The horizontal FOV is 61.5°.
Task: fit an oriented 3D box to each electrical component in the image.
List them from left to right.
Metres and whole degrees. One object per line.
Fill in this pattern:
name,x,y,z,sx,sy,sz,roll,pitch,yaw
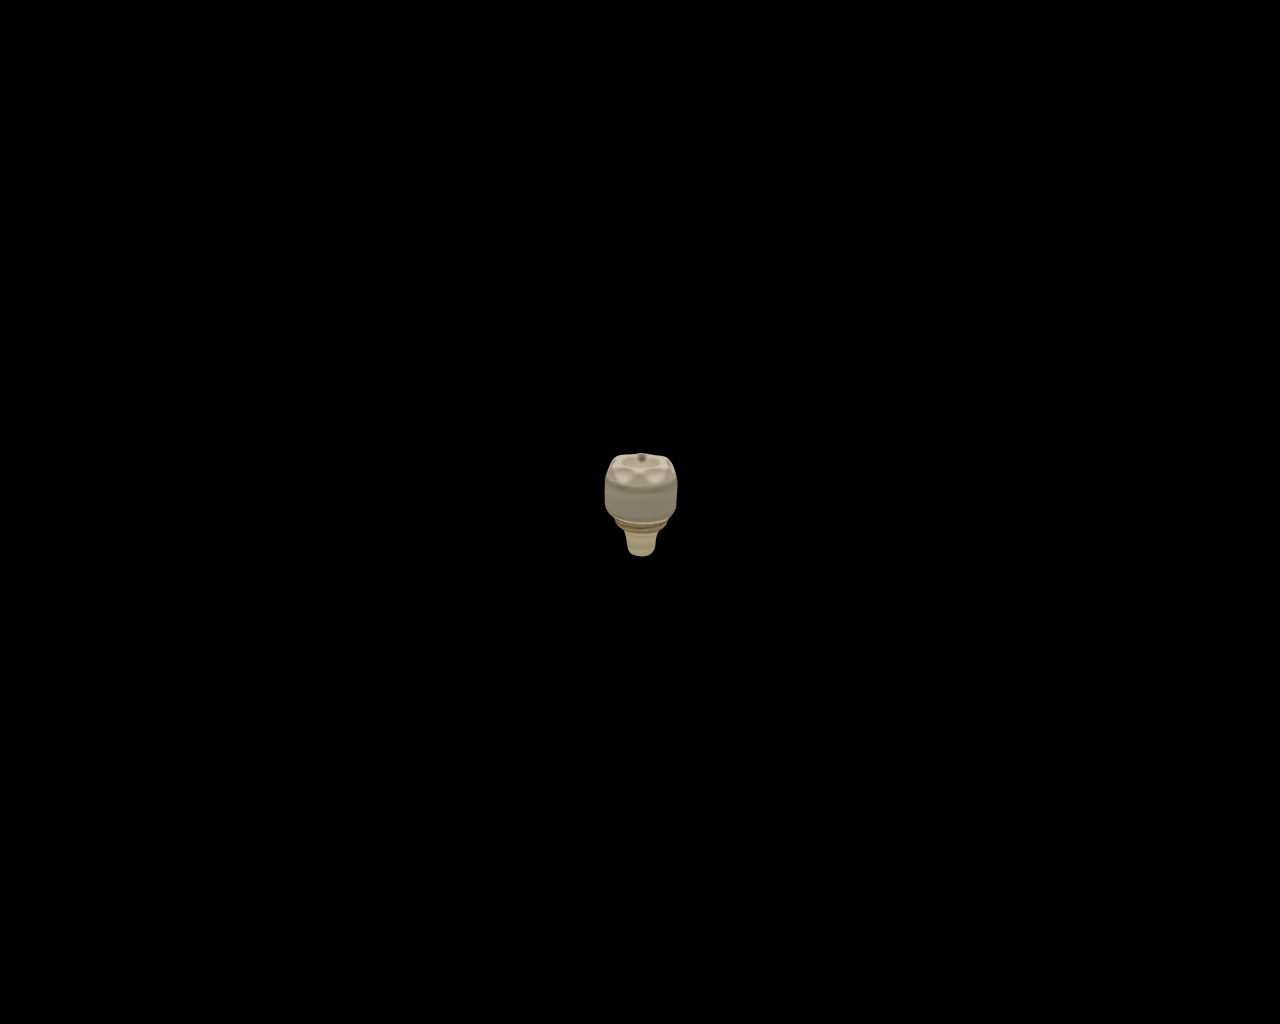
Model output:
electrical component,0.001,-0.003,0.650,0.043,0.062,0.043,0,21,0
